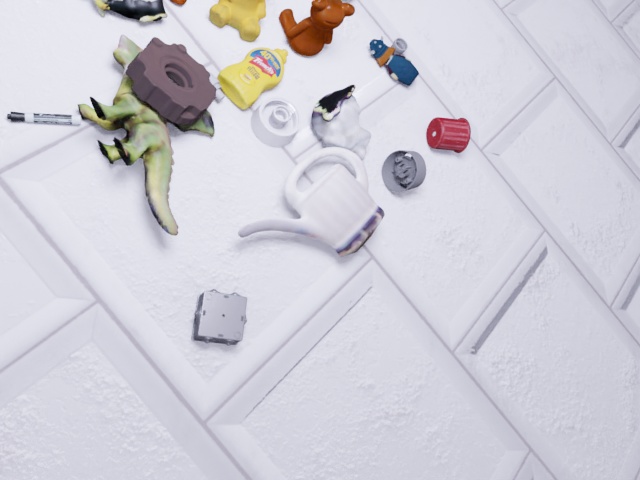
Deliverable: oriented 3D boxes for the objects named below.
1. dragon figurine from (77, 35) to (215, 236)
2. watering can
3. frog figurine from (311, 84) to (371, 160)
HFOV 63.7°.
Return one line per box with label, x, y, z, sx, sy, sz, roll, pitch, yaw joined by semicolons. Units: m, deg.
dragon figurine;-0.309;-0.220;1.013;0.246;0.120;0.411;-31;88;-38
watering can;0.003;-0.055;1.090;0.224;0.102;0.354;46;59;-4
frog figurine;0.056;-0.266;1.214;0.156;0.122;0.140;57;41;-41
